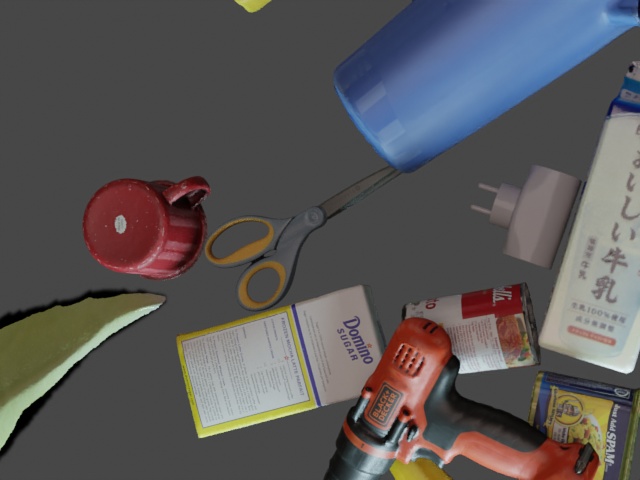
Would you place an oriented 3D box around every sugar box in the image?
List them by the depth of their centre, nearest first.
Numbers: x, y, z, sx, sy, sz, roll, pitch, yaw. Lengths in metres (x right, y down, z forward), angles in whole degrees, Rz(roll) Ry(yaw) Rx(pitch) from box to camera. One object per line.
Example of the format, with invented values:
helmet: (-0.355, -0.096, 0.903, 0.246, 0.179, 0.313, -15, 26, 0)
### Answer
sugar box: (-0.030, 0.105, 0.925, 0.176, 0.048, 0.093, -15, 84, 10)

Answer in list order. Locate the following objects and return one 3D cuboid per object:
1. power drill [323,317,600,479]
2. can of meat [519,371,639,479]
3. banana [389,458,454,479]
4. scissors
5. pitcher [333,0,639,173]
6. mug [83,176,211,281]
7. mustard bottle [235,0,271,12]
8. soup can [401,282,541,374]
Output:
power drill: (0.104, 0.176, 0.829, 0.188, 0.057, 0.185, 30, 115, 14)
can of meat: (0.208, 0.160, 0.852, 0.084, 0.057, 0.102, 10, 90, 17)
banana: (0.118, 0.208, 0.884, 0.198, 0.037, 0.070, 42, 100, 13)
scissors: (-0.006, 0.001, 0.937, 0.202, 0.016, 0.096, -15, 85, 14)
pitcher: (0.130, -0.171, 0.861, 0.243, 0.149, 0.145, -36, 95, 14)
mug: (-0.147, -0.017, 0.942, 0.117, 0.081, 0.093, -34, 80, 11)
mustard bottle: (-0.017, -0.294, 0.931, 0.192, 0.058, 0.096, -37, 74, 11)
soup can: (0.124, 0.077, 0.873, 0.102, 0.068, 0.068, -11, 85, 15)
